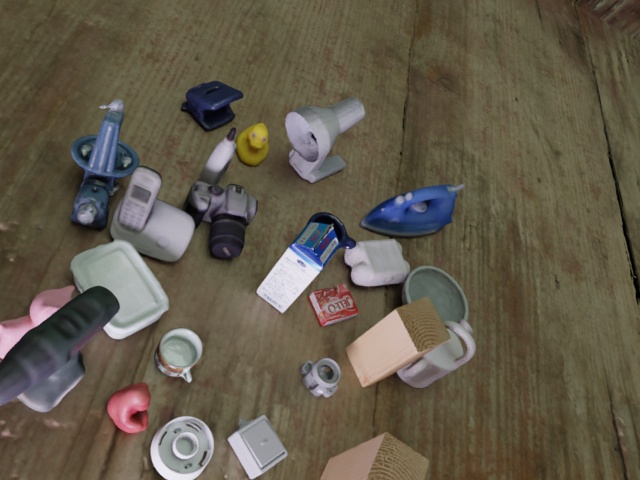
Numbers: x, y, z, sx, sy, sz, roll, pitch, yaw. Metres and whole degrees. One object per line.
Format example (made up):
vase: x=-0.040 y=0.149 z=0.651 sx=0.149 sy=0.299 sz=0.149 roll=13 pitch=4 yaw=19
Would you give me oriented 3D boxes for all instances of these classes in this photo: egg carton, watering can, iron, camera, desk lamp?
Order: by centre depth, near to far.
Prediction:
camera: x=-0.198 y=-0.042 z=1.156 sx=0.143 sy=0.100 sz=0.137 roll=12 pitch=55 yaw=-22
watering can: x=0.244 y=0.219 z=1.169 sx=0.101 sy=0.193 sz=0.173 roll=36 pitch=50 yaw=-3
egg carton: x=0.129 y=0.053 z=1.295 sx=0.151 sy=0.069 sz=0.107 roll=-5 pitch=63 yaw=-31
desk lamp: x=0.004 y=-0.235 z=1.317 sx=0.204 sy=0.213 sz=0.118 roll=-29 pitch=76 yaw=-38
iron: x=0.232 y=-0.086 z=1.393 sx=0.259 sy=0.141 sz=0.118 roll=-10 pitch=66 yaw=-33

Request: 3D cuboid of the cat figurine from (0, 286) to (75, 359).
cat figurine: x=-0.445 y=0.123 z=0.902 sx=0.128 sy=0.117 sz=0.067 roll=-20 pitch=71 yaw=-36

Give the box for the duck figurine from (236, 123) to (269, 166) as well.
duck figurine: x=-0.146 y=-0.234 z=1.318 sx=0.078 sy=0.086 sz=0.104 roll=18 pitch=53 yaw=-17

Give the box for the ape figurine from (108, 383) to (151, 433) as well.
ape figurine: x=-0.295 y=0.260 z=0.913 sx=0.076 sy=0.092 sz=0.078 roll=31 pitch=50 yaw=-7

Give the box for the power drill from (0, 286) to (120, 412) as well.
power drill: x=-0.393 y=0.175 z=0.838 sx=0.075 sy=0.208 sz=0.230 roll=38 pitch=50 yaw=-2

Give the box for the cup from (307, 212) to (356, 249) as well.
cup: x=0.011 y=0.004 z=1.245 sx=0.118 sy=0.094 sz=0.091 roll=23 pitch=52 yaw=-14

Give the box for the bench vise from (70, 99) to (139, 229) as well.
bench vise: x=-0.382 y=-0.133 z=1.036 sx=0.122 sy=0.219 sz=0.207 roll=-1 pitch=61 yaw=-29

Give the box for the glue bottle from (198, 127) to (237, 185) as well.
glue bottle: x=-0.203 y=-0.177 z=1.192 sx=0.037 sy=0.173 sz=0.078 roll=35 pitch=50 yaw=-4

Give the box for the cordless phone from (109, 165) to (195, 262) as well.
cordless phone: x=-0.297 y=-0.050 z=1.051 sx=0.148 sy=0.184 sz=0.094 roll=22 pitch=52 yaw=-15

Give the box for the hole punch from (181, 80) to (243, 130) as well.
hole punch: x=-0.248 y=-0.323 z=1.316 sx=0.101 sy=0.091 sz=0.109 roll=46 pitch=50 yaw=5

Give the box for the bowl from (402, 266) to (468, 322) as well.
bowl: x=0.247 y=0.147 z=1.295 sx=0.168 sy=0.074 sz=0.167 roll=14 pitch=54 yaw=-20
